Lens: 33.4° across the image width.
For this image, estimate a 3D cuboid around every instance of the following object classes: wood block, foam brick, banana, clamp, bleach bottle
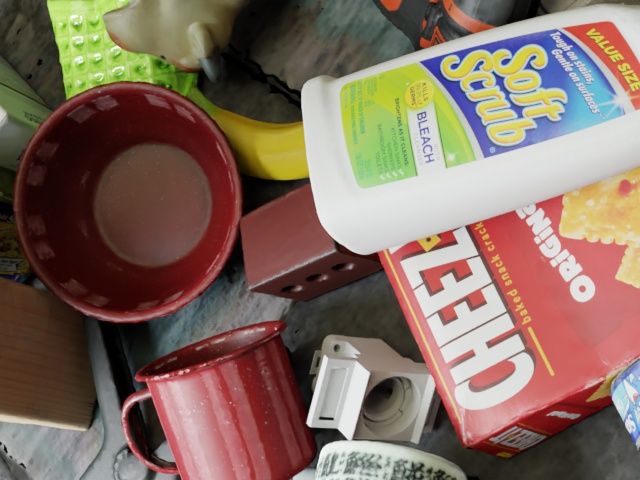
[{"bbox_3d":[-0.245,0.067,0.706,0.090,0.205,0.091,0,75,30],"label":"wood block"},{"bbox_3d":[-0.004,0.001,0.664,0.078,0.052,0.051,-25,64,38],"label":"foam brick"},{"bbox_3d":[-0.013,-0.071,0.689,0.198,0.069,0.037,-1,39,42],"label":"banana"},{"bbox_3d":[-0.121,0.144,0.708,0.165,0.036,0.210,19,85,30],"label":"clamp"},{"bbox_3d":[0.115,-0.073,0.535,0.251,0.068,0.102,-19,63,25],"label":"bleach bottle"}]

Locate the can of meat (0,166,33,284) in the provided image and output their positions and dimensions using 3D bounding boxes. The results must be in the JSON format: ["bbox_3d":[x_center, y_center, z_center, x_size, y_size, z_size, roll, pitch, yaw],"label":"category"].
[{"bbox_3d":[-0.246,-0.008,0.793,0.057,0.102,0.084,41,100,32],"label":"can of meat"}]

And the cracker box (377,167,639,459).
[{"bbox_3d":[0.144,-0.004,0.575,0.214,0.072,0.164,-33,60,19],"label":"cracker box"}]

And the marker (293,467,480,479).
[{"bbox_3d":[0.040,0.145,0.623,0.121,0.020,0.020,-4,73,30],"label":"marker"}]

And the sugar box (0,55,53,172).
[{"bbox_3d":[-0.263,-0.114,0.840,0.048,0.093,0.176,-49,57,9],"label":"sugar box"}]

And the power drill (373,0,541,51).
[{"bbox_3d":[0.065,-0.172,0.632,0.185,0.057,0.188,108,145,-47],"label":"power drill"}]

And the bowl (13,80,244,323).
[{"bbox_3d":[-0.124,-0.025,0.733,0.162,0.055,0.162,0,90,11],"label":"bowl"}]

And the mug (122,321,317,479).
[{"bbox_3d":[-0.062,0.104,0.626,0.117,0.093,0.081,-17,95,14],"label":"mug"}]

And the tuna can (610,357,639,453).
[{"bbox_3d":[0.186,0.070,0.518,0.086,0.086,0.034,-33,60,18],"label":"tuna can"}]
